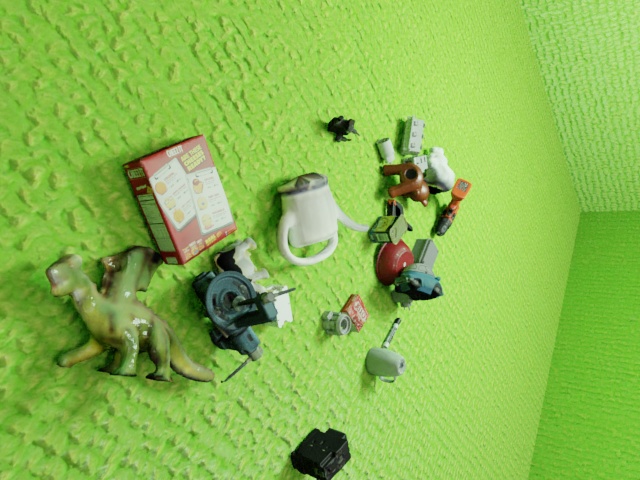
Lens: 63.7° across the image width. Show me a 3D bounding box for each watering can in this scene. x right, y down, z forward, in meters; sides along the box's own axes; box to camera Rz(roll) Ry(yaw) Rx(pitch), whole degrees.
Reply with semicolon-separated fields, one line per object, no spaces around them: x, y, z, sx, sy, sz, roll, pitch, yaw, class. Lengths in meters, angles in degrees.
0.004;-0.067;1.326;0.351;0.104;0.222;-24;106;-47;watering can

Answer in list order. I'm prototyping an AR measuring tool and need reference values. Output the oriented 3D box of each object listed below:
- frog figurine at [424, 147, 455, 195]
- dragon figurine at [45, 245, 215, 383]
0.430;-0.253;1.845;0.136;0.123;0.161;26;80;-27;frog figurine
-0.324;0.129;0.939;0.406;0.122;0.246;31;58;-56;dragon figurine
